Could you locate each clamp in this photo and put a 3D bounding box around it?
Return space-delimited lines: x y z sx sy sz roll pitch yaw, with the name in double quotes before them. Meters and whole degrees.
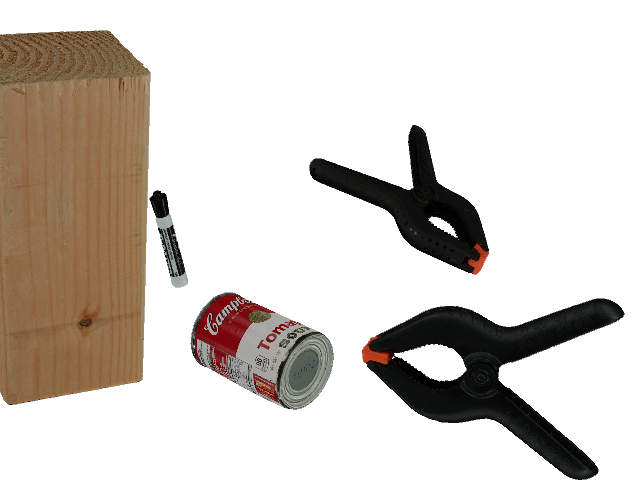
"clamp" 0.114 0.097 0.713 0.172 0.120 0.039 0 0 16
"clamp" 0.097 -0.041 1.153 0.164 0.210 0.036 -16 -37 -29

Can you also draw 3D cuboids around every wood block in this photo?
"wood block" -0.161 -0.015 0.653 0.090 0.206 0.090 -8 30 -26

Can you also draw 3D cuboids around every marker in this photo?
"marker" -0.171 -0.002 1.200 0.020 0.121 0.020 -8 31 4

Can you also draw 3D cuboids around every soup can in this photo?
"soup can" -0.049 0.091 0.884 0.102 0.068 0.068 21 13 37
